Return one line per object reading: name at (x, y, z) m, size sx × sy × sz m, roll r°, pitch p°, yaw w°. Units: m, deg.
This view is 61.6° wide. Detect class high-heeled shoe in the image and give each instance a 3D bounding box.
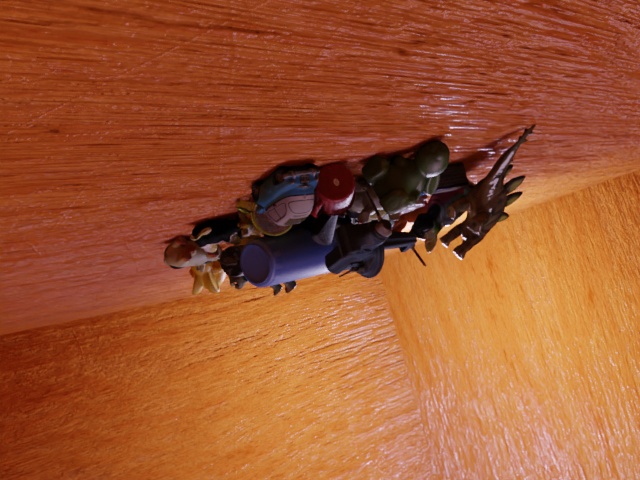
high-heeled shoe at (-0.030, -0.052, 1.206) m, size 0.145 × 0.086 × 0.249 m, roll 12°, pitch -166°, yaw 12°

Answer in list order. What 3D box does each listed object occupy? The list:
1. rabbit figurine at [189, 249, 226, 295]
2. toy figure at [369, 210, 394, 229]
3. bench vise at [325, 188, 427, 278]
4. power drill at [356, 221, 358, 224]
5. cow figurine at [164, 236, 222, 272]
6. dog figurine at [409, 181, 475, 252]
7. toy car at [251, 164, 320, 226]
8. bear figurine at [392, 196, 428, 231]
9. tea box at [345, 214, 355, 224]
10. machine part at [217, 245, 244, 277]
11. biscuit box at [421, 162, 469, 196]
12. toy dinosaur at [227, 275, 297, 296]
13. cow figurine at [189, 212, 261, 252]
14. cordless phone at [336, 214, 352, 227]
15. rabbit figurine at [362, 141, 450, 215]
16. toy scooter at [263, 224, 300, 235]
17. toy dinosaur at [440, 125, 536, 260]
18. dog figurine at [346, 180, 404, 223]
rabbit figurine at (-0.360, 0.089, 1.649) m, size 0.122 × 0.162 × 0.173 m, roll -3°, pitch 155°, yaw 0°
toy figure at (0.161, -0.071, 1.469) m, size 0.089 × 0.082 × 0.180 m, roll 29°, pitch 167°, yaw 33°
bench vise at (0.127, 0.006, 1.172) m, size 0.240 × 0.129 × 0.223 m, roll -4°, pitch 146°, yaw -32°
power drill at (-0.010, -0.022, 1.669) m, size 0.207 × 0.086 × 0.232 m, roll -15°, pitch 172°, yaw 31°
cow figurine at (-0.341, 0.039, 1.464) m, size 0.127 × 0.085 × 0.195 m, roll -26°, pitch 170°, yaw 30°
dog figurine at (0.345, -0.073, 1.495) m, size 0.191 × 0.109 × 0.219 m, roll 1°, pitch 128°, yaw -55°
toy car at (-0.058, -0.081, 1.040) m, size 0.109 × 0.103 × 0.162 m, roll -11°, pitch 174°, yaw -34°
bear figurine at (0.251, -0.075, 1.665) m, size 0.196 × 0.120 × 0.132 m, roll -21°, pitch 175°, yaw 10°
tea box at (0.010, -0.041, 1.496) m, size 0.170 × 0.098 × 0.068 m, roll -14°, pitch 172°, yaw 11°
machine part at (-0.173, 0.049, 1.351) m, size 0.079 × 0.079 × 0.243 m, roll -18°, pitch 174°, yaw 23°
biscuit box at (0.270, -0.146, 1.341) m, size 0.203 × 0.062 × 0.059 m, roll -11°, pitch 172°, yaw -25°
toy dinosaur at (-0.137, 0.056, 1.578) m, size 0.405 × 0.192 × 0.131 m, roll -27°, pitch -159°, yaw 53°
cow figurine at (-0.222, -0.026, 1.284) m, size 0.167 × 0.068 × 0.098 m, roll -16°, pitch 167°, yaw 8°
cordless phone at (-0.003, -0.004, 1.396) m, size 0.184 × 0.089 × 0.146 m, roll 0°, pitch 135°, yaw 2°
rabbit figurine at (0.200, -0.133, 1.115) m, size 0.170 × 0.121 × 0.159 m, roll -33°, pitch 161°, yaw 19°
toy scooter at (-0.089, -0.040, 1.407) m, size 0.135 × 0.075 × 0.184 m, roll -16°, pitch 168°, yaw -2°
toy dinosaur at (0.417, -0.094, 1.352) m, size 0.198 × 0.105 × 0.470 m, roll -36°, pitch 158°, yaw -21°
dog figurine at (0.140, -0.109, 1.294) m, size 0.172 × 0.121 × 0.190 m, roll -6°, pitch -175°, yaw 1°
